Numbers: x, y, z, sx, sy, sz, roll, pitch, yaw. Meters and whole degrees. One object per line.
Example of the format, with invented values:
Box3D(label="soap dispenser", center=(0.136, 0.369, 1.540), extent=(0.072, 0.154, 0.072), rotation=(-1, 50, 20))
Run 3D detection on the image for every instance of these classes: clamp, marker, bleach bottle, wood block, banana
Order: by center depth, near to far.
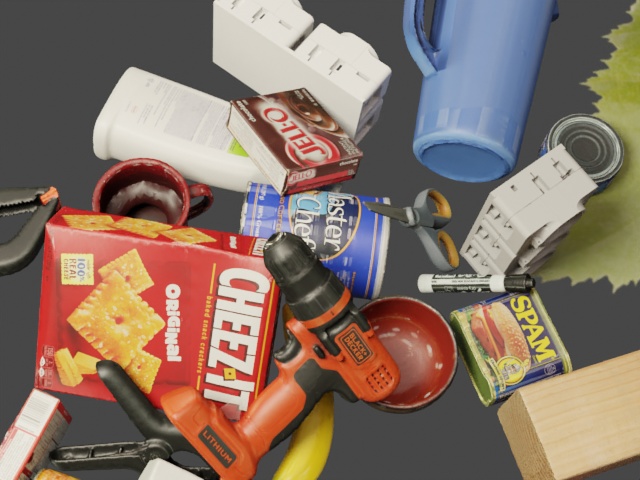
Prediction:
Box3D(label="clamp", center=(-0.148, 0.176, 0.963), extent=(0.171, 0.120, 0.039), rotation=(17, 28, -10))
Box3D(label="wood block", center=(0.285, 0.161, 1.003), extent=(0.206, 0.091, 0.090), rotation=(-16, 69, -10))
Box3D(label="banana", center=(-0.016, 0.155, 1.003), extent=(0.069, 0.037, 0.197), rotation=(30, 55, -37))
Box3D(label="marker", center=(0.153, 0.043, 1.046), extent=(0.121, 0.020, 0.020), rotation=(-2, 62, 34))
Box3D(label="clamp", center=(-0.356, 0.003, 1.053), extent=(0.209, 0.036, 0.165), rotation=(-40, 75, -20))
Box3D(label="bleach bottle", center=(-0.097, -0.092, 1.096), extent=(0.251, 0.068, 0.102), rotation=(20, 58, 3))

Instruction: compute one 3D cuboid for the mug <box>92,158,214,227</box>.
Box3D(label="mug", center=(-0.162, -0.026, 1.055), extent=(0.117, 0.081, 0.093), rotation=(-21, 71, -12))

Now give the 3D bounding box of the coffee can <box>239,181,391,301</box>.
Box3D(label="coffee can", center=(-0.007, 0.001, 1.043), extent=(0.140, 0.103, 0.103), rotation=(7, 67, -1))

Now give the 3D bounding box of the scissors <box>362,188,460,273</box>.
Box3D(label="scissors", center=(0.095, -0.005, 1.028), extent=(0.016, 0.201, 0.096), rotation=(-19, 91, 26))

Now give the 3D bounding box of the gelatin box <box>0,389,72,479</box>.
Box3D(label="gelatin box", center=(-0.262, 0.186, 0.964), extent=(0.030, 0.073, 0.089), rotation=(23, 69, 7))

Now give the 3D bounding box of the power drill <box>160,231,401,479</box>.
Box3D(label="power drill", center=(-0.042, 0.108, 0.920), extent=(0.187, 0.057, 0.184), rotation=(-38, 110, -5))

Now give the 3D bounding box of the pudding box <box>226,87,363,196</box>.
Box3D(label="pudding box", center=(-0.026, -0.098, 1.044), extent=(0.089, 0.039, 0.114), rotation=(-15, 49, -34))

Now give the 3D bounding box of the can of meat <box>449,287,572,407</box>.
Box3D(label="can of meat", center=(0.182, 0.102, 1.037), extent=(0.084, 0.057, 0.102), rotation=(-19, 66, -8))

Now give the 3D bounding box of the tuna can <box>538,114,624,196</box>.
Box3D(label="tuna can", center=(0.279, -0.091, 1.138), extent=(0.086, 0.034, 0.086), rotation=(1, 67, -4))

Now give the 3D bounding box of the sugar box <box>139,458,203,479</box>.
Box3D(label="sugar box", center=(-0.088, 0.269, 0.928), extent=(0.176, 0.048, 0.093), rotation=(30, 66, -12))

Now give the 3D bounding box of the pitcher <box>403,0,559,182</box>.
Box3D(label="pitcher", center=(0.163, -0.193, 1.121), extent=(0.149, 0.145, 0.242), rotation=(8, 69, 16))

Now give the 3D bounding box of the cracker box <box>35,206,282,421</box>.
Box3D(label="cracker box", center=(-0.146, 0.070, 0.977), extent=(0.213, 0.072, 0.164), rotation=(10, 107, 0))
